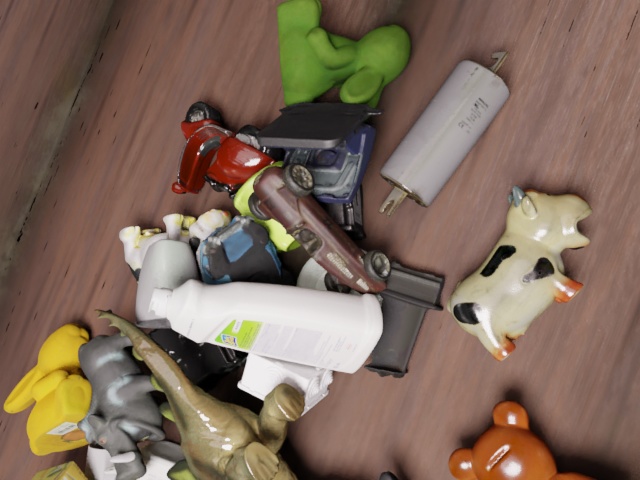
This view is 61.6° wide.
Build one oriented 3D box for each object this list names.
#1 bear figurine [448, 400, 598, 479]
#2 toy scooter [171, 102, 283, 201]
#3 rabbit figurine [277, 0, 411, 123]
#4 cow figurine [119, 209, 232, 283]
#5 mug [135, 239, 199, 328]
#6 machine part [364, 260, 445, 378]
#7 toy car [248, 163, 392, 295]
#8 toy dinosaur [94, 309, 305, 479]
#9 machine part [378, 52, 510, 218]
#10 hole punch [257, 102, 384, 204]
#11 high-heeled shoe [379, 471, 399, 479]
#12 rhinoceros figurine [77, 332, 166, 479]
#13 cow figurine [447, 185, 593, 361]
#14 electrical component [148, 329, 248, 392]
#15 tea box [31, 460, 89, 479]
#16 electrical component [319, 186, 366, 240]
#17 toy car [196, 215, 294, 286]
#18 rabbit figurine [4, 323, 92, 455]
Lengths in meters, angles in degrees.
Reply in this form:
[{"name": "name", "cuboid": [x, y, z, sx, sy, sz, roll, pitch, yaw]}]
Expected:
[{"name": "bear figurine", "cuboid": [0.243, 0.269, 0.553, 0.120, 0.131, 0.196, -53, 51, 4]}, {"name": "toy scooter", "cuboid": [-0.144, -0.109, 0.759, 0.184, 0.075, 0.135, 29, 89, 27]}, {"name": "rabbit figurine", "cuboid": [0.035, -0.232, 0.697, 0.170, 0.121, 0.159, -4, 72, 4]}, {"name": "cow figurine", "cuboid": [-0.198, 0.012, 0.763, 0.167, 0.068, 0.098, -14, 82, 20]}, {"name": "mug", "cuboid": [-0.199, 0.058, 0.699, 0.109, 0.081, 0.107, -25, 62, 53]}, {"name": "machine part", "cuboid": [0.100, 0.101, 0.655, 0.084, 0.039, 0.138, 19, 88, 10]}, {"name": "toy car", "cuboid": [-0.001, -0.002, 0.624, 0.089, 0.053, 0.202, -28, 110, 43]}, {"name": "toy dinosaur", "cuboid": [-0.095, 0.248, 0.611, 0.198, 0.105, 0.471, -35, 88, 39]}, {"name": "machine part", "cuboid": [0.151, -0.128, 0.656, 0.079, 0.079, 0.243, 39, 95, 21]}, {"name": "hole punch", "cuboid": [0.001, -0.107, 0.641, 0.142, 0.092, 0.116, 6, 39, 29]}, {"name": "high-heeled shoe", "cuboid": [0.074, 0.390, 0.589, 0.145, 0.086, 0.248, -25, 83, 8]}, {"name": "rhinoceros figurine", "cuboid": [-0.253, 0.207, 0.689, 0.073, 0.112, 0.190, -47, 60, 45]}, {"name": "cow figurine", "cuboid": [0.225, 0.027, 0.604, 0.127, 0.085, 0.195, 45, 98, 14]}, {"name": "electrical component", "cuboid": [-0.172, 0.138, 0.739, 0.115, 0.058, 0.134, -37, 72, 9]}, {"name": "tea box", "cuboid": [-0.320, 0.386, 0.692, 0.068, 0.098, 0.169, -21, 105, 15]}, {"name": "electrical component", "cuboid": [0.025, -0.060, 0.694, 0.048, 0.074, 0.119, -7, 76, 18]}, {"name": "toy car", "cuboid": [-0.111, 0.041, 0.691, 0.103, 0.161, 0.109, 21, 52, 43]}, {"name": "rabbit figurine", "cuboid": [-0.369, 0.211, 0.784, 0.162, 0.121, 0.173, -34, 58, 22]}]
